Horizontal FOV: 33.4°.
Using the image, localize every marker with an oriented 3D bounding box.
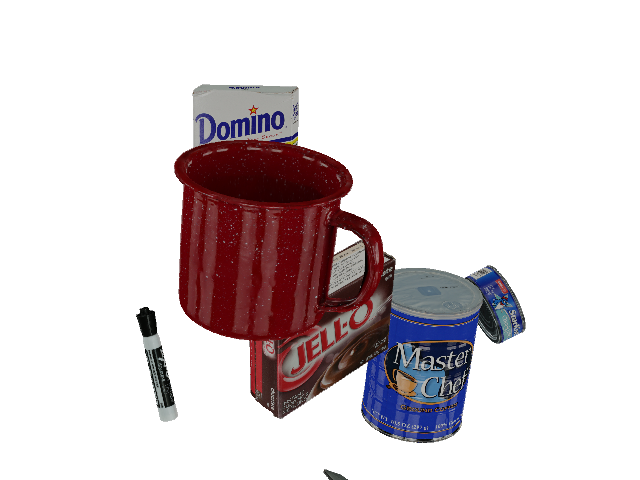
[{"bbox_3d":[-0.168,0.126,1.093,0.020,0.121,0.020,-10,13,2],"label":"marker"}]

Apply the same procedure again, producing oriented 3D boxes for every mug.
[{"bbox_3d":[-0.022,0.003,0.564,0.117,0.081,0.093,15,26,17],"label":"mug"}]

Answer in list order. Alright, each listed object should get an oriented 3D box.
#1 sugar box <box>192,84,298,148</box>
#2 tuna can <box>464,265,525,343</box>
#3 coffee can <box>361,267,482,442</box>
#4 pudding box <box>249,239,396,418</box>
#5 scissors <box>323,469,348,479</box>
[{"bbox_3d":[-0.068,-0.052,0.973,0.093,0.176,0.048,2,16,7],"label":"sugar box"},{"bbox_3d":[0.197,0.074,1.217,0.033,0.086,0.086,-26,4,-8],"label":"tuna can"},{"bbox_3d":[0.098,0.111,1.045,0.103,0.140,0.103,5,22,-2],"label":"coffee can"},{"bbox_3d":[0.001,0.062,0.760,0.113,0.090,0.039,-31,50,-34],"label":"pudding box"},{"bbox_3d":[0.083,0.162,0.518,0.096,0.016,0.202,-2,23,-24],"label":"scissors"}]
